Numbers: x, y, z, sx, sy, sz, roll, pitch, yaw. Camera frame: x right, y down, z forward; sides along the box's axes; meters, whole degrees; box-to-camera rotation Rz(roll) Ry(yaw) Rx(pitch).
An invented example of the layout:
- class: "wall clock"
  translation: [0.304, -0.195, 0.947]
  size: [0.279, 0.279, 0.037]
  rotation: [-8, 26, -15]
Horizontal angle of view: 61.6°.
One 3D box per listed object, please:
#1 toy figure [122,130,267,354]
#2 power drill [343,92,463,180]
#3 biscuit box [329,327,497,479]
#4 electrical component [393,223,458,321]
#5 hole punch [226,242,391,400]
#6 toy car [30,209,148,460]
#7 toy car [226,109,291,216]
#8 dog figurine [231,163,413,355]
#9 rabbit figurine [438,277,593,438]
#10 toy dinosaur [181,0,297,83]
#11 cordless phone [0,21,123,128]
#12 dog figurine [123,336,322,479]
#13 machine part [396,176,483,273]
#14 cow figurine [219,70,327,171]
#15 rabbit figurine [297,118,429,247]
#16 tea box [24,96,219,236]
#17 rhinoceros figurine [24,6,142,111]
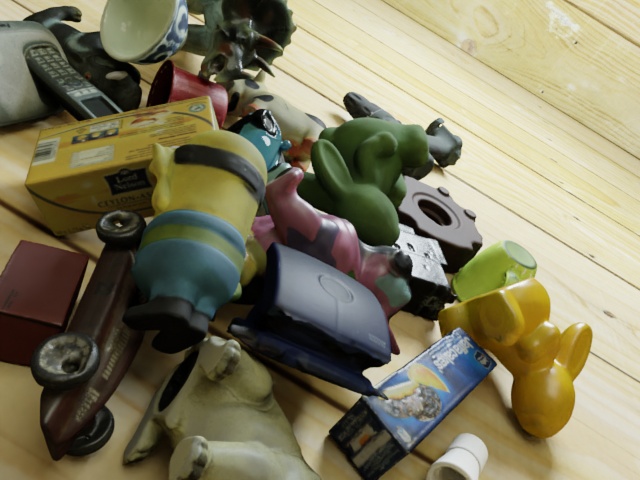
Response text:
- class: "toy figure"
  translation: [-0.091, -0.006, 0.418]
  size: [0.089, 0.082, 0.180]
  rotation: [2, 52, 1]
- class: "power drill"
  translation: [0.173, -0.210, 1.060]
  size: [0.207, 0.086, 0.232]
  rotation: [2, 44, -44]
- class: "biscuit box"
  translation: [0.099, 0.150, 0.523]
  size: [0.059, 0.062, 0.202]
  rotation: [47, 35, 20]
- class: "electrical component"
  translation: [0.104, 0.029, 0.697]
  size: [0.115, 0.058, 0.134]
  rotation: [18, 35, -24]
- class: "hole punch"
  translation: [-0.004, 0.063, 0.442]
  size: [0.142, 0.092, 0.116]
  rotation: [30, -6, -18]
- class: "toy car"
  translation: [-0.156, 0.061, 0.399]
  size: [0.053, 0.089, 0.202]
  rotation: [5, 36, -8]
- class: "toy car"
  translation: [-0.086, -0.077, 0.644]
  size: [0.102, 0.109, 0.162]
  rotation: [45, 34, -26]
- class: "dog figurine"
  translation: [-0.011, 0.040, 0.543]
  size: [0.219, 0.191, 0.108]
  rotation: [52, -8, -13]
- class: "rabbit figurine"
  translation: [0.239, 0.137, 0.628]
  size: [0.162, 0.122, 0.173]
  rotation: [-6, 69, -38]
- class: "toy dinosaur"
  translation: [-0.145, -0.332, 0.842]
  size: [0.192, 0.131, 0.405]
  rotation: [14, 19, -14]
- class: "cordless phone"
  translation: [-0.298, -0.146, 0.576]
  size: [0.184, 0.088, 0.146]
  rotation: [39, 32, 3]
- class: "dog figurine"
  translation: [-0.029, 0.167, 0.380]
  size: [0.190, 0.121, 0.172]
  rotation: [36, 33, -20]
- class: "machine part"
  translation: [0.168, -0.029, 0.830]
  size: [0.179, 0.056, 0.179]
  rotation: [21, 35, -15]
- class: "cow figurine"
  translation: [-0.075, -0.190, 0.819]
  size: [0.195, 0.085, 0.127]
  rotation: [31, 38, 2]
- class: "rabbit figurine"
  translation: [0.052, -0.068, 0.634]
  size: [0.159, 0.121, 0.170]
  rotation: [20, 47, -19]
- class: "tea box"
  translation: [-0.177, -0.073, 0.517]
  size: [0.170, 0.068, 0.098]
  rotation: [-11, 44, -5]
- class: "rhinoceros figurine"
  translation: [-0.303, -0.231, 0.691]
  size: [0.190, 0.073, 0.112]
  rotation: [36, 31, 8]
